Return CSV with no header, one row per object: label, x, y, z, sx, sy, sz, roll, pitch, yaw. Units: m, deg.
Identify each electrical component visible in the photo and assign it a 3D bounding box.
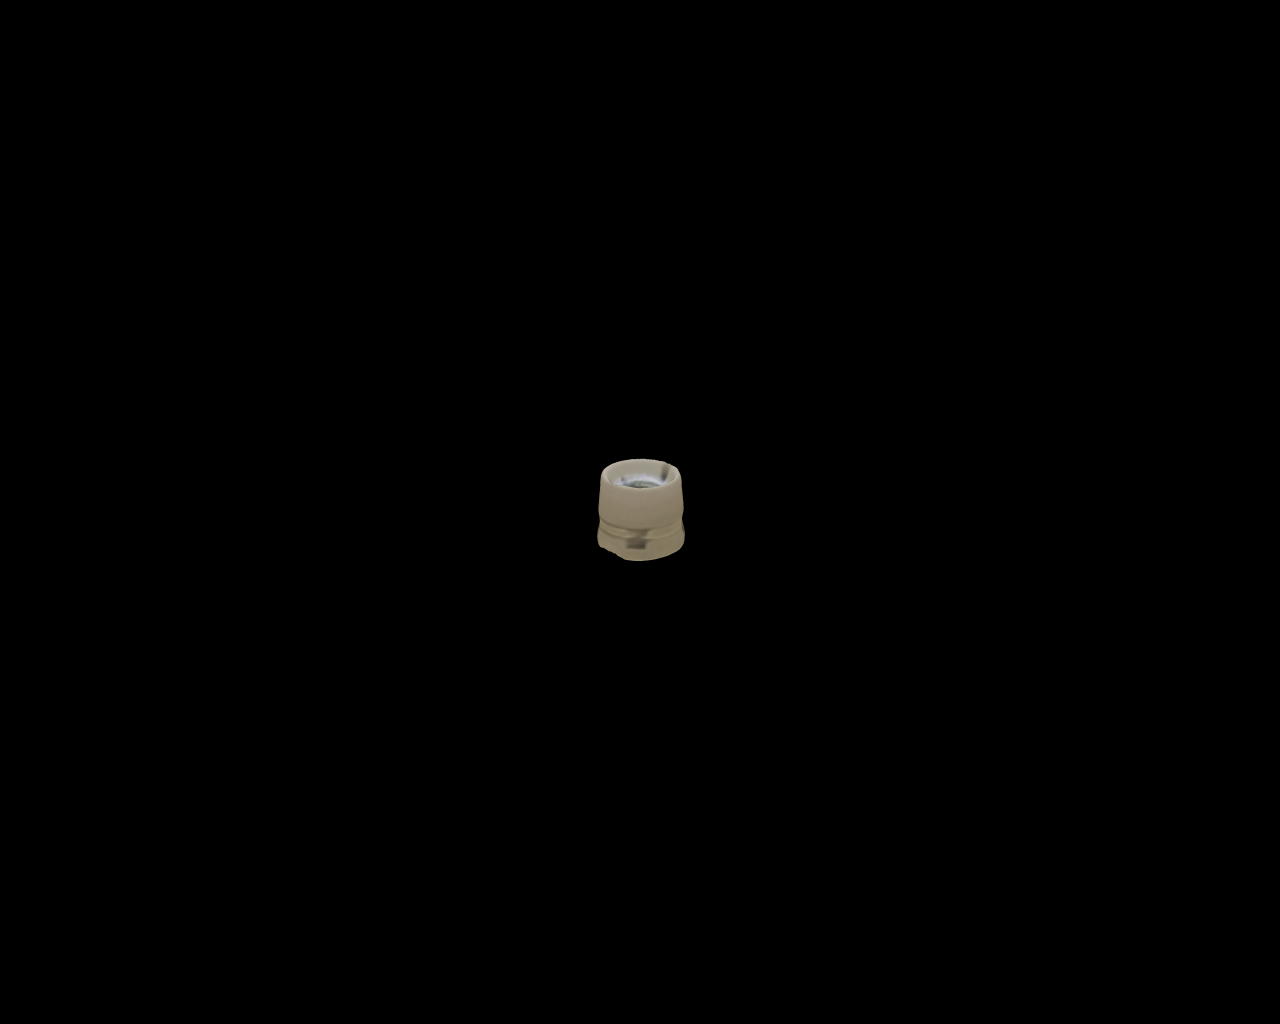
electrical component,0.001,-0.003,0.650,0.055,0.047,0.055,0,25,0
